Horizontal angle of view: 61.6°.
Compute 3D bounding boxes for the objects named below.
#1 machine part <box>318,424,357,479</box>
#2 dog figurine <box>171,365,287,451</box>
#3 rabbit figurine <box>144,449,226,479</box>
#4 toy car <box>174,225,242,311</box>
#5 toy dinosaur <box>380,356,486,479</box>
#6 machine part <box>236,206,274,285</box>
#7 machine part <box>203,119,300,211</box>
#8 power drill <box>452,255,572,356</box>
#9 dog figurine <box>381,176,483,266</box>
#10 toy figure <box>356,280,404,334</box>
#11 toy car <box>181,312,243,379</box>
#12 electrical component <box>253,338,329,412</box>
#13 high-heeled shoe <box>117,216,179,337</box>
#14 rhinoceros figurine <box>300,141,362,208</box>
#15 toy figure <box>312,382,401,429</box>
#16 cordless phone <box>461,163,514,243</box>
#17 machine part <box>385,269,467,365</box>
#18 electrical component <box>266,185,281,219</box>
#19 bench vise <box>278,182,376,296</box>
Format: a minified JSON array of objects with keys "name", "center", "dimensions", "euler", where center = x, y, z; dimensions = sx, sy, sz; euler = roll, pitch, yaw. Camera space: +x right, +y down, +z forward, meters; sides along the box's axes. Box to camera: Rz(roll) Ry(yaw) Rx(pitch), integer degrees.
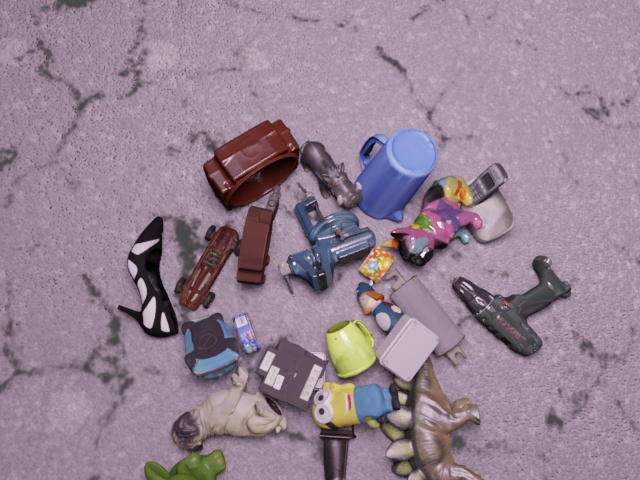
[{"name":"machine part","center":[0.034,0.435,1.108],"dimensions":[0.084,0.039,0.139],"euler":[8,73,-6]},{"name":"dog figurine","center":[-0.185,0.377,1.091],"dimensions":[0.172,0.121,0.190],"euler":[44,91,12]},{"name":"rabbit figurine","center":[-0.257,0.459,1.016],"dimensions":[0.159,0.170,0.121],"euler":[8,74,-2]},{"name":"toy car","center":[-0.245,0.058,1.188],"dimensions":[0.089,0.053,0.202],"euler":[29,74,1]},{"name":"toy dinosaur","center":[0.225,0.371,1.103],"dimensions":[0.199,0.105,0.471],"euler":[-3,64,0]},{"name":"machine part","center":[-0.135,0.013,1.143],"dimensions":[0.056,0.179,0.179],"euler":[9,75,-2]},{"name":"machine part","center":[-0.144,-0.158,1.174],"dimensions":[0.201,0.201,0.087],"euler":[-32,81,-11]},{"name":"power drill","center":[0.437,0.123,1.194],"dimensions":[0.207,0.086,0.232],"euler":[-36,81,-15]},{"name":"dog figurine","center":[0.236,-0.042,1.191],"dimensions":[0.219,0.108,0.191],"euler":[-12,71,-18]},{"name":"toy figure","center":[0.131,0.148,1.159],"dimensions":[0.155,0.057,0.064],"euler":[43,96,24]},{"name":"toy car","center":[-0.225,0.231,1.111],"dimensions":[0.109,0.102,0.162],"euler":[-19,38,-17]},{"name":"electrical component","center":[-0.064,0.265,1.077],"dimensions":[0.134,0.058,0.115],"euler":[26,73,4]},{"name":"high-heeled shoe","center":[-0.340,0.080,1.159],"dimensions":[0.145,0.086,0.248],"euler":[17,83,5]},{"name":"rhinoceros figurine","center":[0.028,-0.150,1.229],"dimensions":[0.073,0.112,0.190],"euler":[-32,71,-13]},{"name":"toy figure","center":[0.071,0.333,1.072],"dimensions":[0.180,0.089,0.082],"euler":[-12,31,10]},{"name":"cordless phone","center":[0.388,-0.086,1.193],"dimensions":[0.089,0.184,0.146],"euler":[-21,77,-13]},{"name":"machine part","center":[0.233,0.164,1.172],"dimensions":[0.079,0.079,0.243],"euler":[-35,79,-11]},{"name":"electrical component","center":[-0.109,-0.074,1.224],"dimensions":[0.021,0.063,0.094],"euler":[17,76,1]},{"name":"bench vise","center":[-0.005,-0.009,1.189],"dimensions":[0.224,0.128,0.241],"euler":[-27,56,2]}]
